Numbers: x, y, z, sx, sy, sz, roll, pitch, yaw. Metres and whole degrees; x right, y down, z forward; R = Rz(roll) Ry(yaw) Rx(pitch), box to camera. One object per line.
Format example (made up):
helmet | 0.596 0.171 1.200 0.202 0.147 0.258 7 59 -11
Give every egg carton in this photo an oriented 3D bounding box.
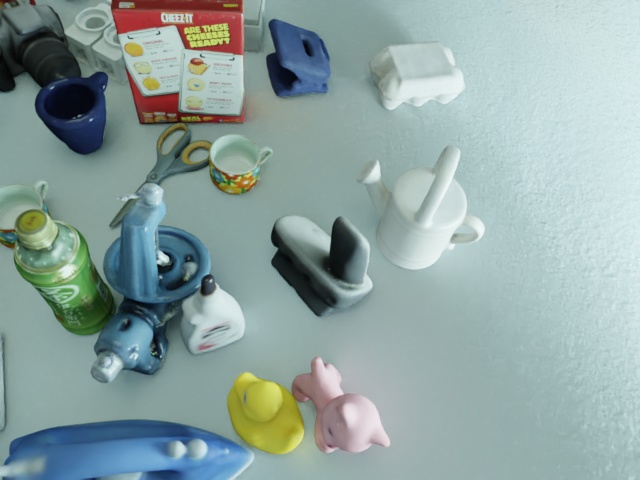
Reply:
egg carton | 0.161 -0.275 0.955 0.150 0.069 0.107 -10 63 -13

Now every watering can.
watering can | 0.132 -0.048 0.753 0.173 0.194 0.101 5 60 -4

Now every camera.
camera | -0.439 -0.284 0.864 0.143 0.101 0.136 -36 71 -23

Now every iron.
iron | -0.196 0.229 0.585 0.258 0.141 0.118 -6 62 -10

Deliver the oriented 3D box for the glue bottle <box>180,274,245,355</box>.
glue bottle | -0.126 0.081 0.658 0.078 0.173 0.037 -22 65 -18

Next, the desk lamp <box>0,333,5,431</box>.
desk lamp | -0.401 0.158 0.556 0.118 0.213 0.203 -12 63 -13

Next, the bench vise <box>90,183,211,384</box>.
bench vise | -0.188 0.050 0.641 0.121 0.220 0.207 2 61 -6

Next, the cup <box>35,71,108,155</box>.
cup | -0.339 -0.179 0.822 0.091 0.095 0.118 26 61 8

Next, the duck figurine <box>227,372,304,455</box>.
duck figurine | -0.062 0.193 0.654 0.104 0.086 0.078 42 64 16

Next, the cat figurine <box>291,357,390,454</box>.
cat figurine | 0.022 0.190 0.649 0.067 0.118 0.127 -23 66 -19

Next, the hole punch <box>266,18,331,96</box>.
hole punch | -0.033 -0.302 0.933 0.101 0.091 0.108 -9 62 -12

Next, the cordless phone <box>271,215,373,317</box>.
cordless phone | 0.007 0.003 0.713 0.147 0.185 0.094 43 64 16
